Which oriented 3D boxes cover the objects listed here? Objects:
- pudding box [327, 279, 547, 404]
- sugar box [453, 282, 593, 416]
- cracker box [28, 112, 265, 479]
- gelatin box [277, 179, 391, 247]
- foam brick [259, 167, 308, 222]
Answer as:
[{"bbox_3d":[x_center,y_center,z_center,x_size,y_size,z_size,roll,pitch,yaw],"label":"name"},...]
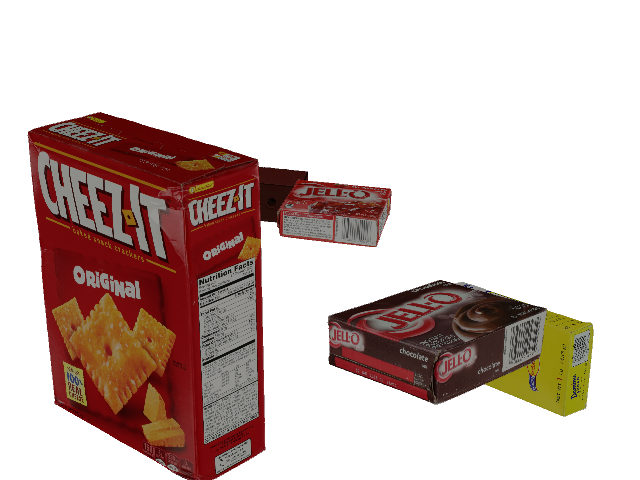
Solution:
[{"bbox_3d":[0.074,0.061,0.675,0.113,0.039,0.090,-12,20,-43],"label":"pudding box"},{"bbox_3d":[0.198,0.110,1.118,0.048,0.093,0.177,-11,19,-42],"label":"sugar box"},{"bbox_3d":[-0.119,0.036,0.722,0.164,0.214,0.071,19,29,38],"label":"cracker box"},{"bbox_3d":[0.013,-0.026,0.940,0.089,0.030,0.073,7,25,11],"label":"gelatin box"},{"bbox_3d":[-0.057,-0.057,1.343,0.078,0.053,0.051,5,29,8],"label":"foam brick"}]
